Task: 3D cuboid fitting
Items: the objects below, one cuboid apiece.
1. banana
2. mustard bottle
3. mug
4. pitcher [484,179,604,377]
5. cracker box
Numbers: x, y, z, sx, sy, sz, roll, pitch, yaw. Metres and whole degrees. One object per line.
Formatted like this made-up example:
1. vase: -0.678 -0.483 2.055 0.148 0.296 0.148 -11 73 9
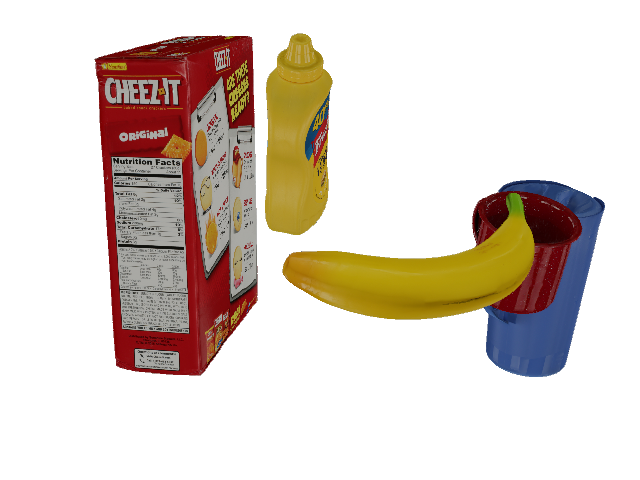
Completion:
1. banana: 0.071 0.019 0.670 0.197 0.037 0.070 -14 48 -34
2. mustard bottle: -0.020 -0.104 0.985 0.058 0.192 0.096 13 43 11
3. mug: 0.176 0.007 0.979 0.093 0.081 0.117 -12 38 -28
4. pitcher: 0.275 0.053 1.385 0.149 0.243 0.145 6 23 3
5. cracker box: -0.097 -0.032 0.763 0.072 0.214 0.164 2 15 11
